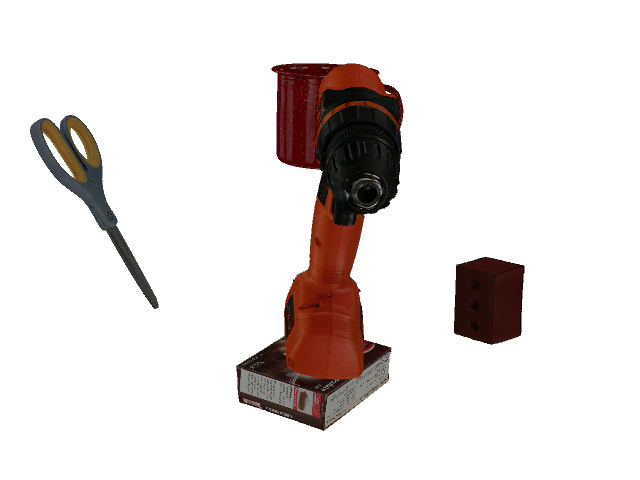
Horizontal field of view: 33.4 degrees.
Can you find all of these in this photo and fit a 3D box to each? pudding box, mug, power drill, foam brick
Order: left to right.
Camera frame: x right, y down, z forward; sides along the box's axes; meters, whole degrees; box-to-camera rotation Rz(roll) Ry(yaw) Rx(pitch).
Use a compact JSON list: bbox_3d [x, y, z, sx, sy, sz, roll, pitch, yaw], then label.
[{"bbox_3d":[-0.004,0.114,0.913,0.090,0.039,0.113,12,24,29],"label":"pudding box"},{"bbox_3d":[0.015,-0.108,0.929,0.117,0.081,0.093,-2,16,-13],"label":"mug"},{"bbox_3d":[0.015,-0.006,0.696,0.057,0.188,0.184,8,26,-3],"label":"power drill"},{"bbox_3d":[0.175,0.062,1.107,0.051,0.078,0.053,-14,19,-42],"label":"foam brick"}]

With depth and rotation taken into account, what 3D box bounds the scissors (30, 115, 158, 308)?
[{"bbox_3d":[-0.201,-0.036,0.999,0.016,0.201,0.096,-24,26,19],"label":"scissors"}]
